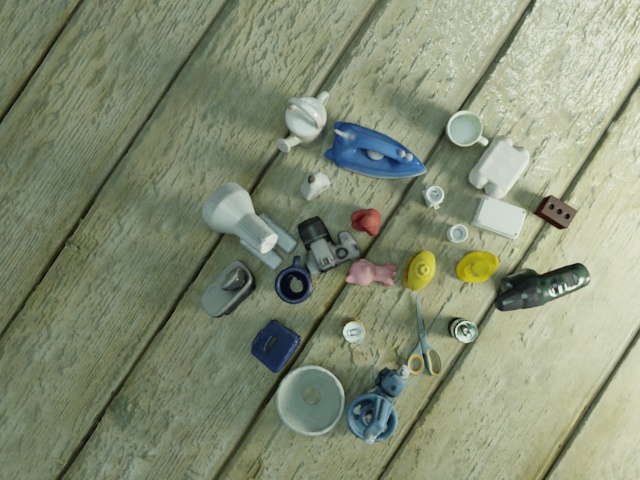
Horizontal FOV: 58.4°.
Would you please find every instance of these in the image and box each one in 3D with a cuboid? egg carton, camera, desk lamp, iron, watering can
[{"bbox_3d":[0.444,-0.179,1.418,0.107,0.069,0.150,34,89,4],"label":"egg carton"},{"bbox_3d":[0.013,0.005,1.408,0.143,0.101,0.137,-26,86,1],"label":"camera"},{"bbox_3d":[-0.162,-0.030,1.360,0.203,0.213,0.118,39,89,4],"label":"desk lamp"},{"bbox_3d":[0.144,-0.218,1.395,0.258,0.141,0.119,17,88,3],"label":"iron"},{"bbox_3d":[-0.036,-0.286,1.380,0.101,0.194,0.173,15,87,3],"label":"watering can"}]

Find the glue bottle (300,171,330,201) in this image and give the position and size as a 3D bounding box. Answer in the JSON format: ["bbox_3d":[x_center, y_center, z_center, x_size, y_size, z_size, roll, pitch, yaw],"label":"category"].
[{"bbox_3d":[-0.015,-0.137,1.381,0.078,0.173,0.037,-36,86,0],"label":"glue bottle"}]

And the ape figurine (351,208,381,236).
[{"bbox_3d":[0.117,-0.045,1.411,0.076,0.092,0.078,-32,86,0],"label":"ape figurine"}]

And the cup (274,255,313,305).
[{"bbox_3d":[-0.060,0.097,1.409,0.091,0.095,0.118,6,87,3],"label":"cup"}]

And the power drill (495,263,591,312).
[{"bbox_3d":[0.493,0.114,1.330,0.229,0.208,0.075,-20,86,1],"label":"power drill"}]

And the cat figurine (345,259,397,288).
[{"bbox_3d":[0.125,0.081,1.391,0.127,0.118,0.067,4,87,3],"label":"cat figurine"}]

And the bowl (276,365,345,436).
[{"bbox_3d":[-0.022,0.386,1.401,0.167,0.075,0.167,0,87,2],"label":"bowl"}]

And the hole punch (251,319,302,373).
[{"bbox_3d":[-0.112,0.260,1.404,0.101,0.091,0.109,33,89,4],"label":"hole punch"}]

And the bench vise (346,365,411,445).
[{"bbox_3d":[0.131,0.380,1.323,0.121,0.220,0.207,17,88,3],"label":"bench vise"}]

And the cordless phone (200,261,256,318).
[{"bbox_3d":[-0.230,0.120,1.369,0.094,0.185,0.147,42,89,4],"label":"cordless phone"}]

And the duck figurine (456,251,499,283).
[{"bbox_3d":[0.389,0.066,1.398,0.104,0.086,0.077,-21,86,1],"label":"duck figurine"}]
